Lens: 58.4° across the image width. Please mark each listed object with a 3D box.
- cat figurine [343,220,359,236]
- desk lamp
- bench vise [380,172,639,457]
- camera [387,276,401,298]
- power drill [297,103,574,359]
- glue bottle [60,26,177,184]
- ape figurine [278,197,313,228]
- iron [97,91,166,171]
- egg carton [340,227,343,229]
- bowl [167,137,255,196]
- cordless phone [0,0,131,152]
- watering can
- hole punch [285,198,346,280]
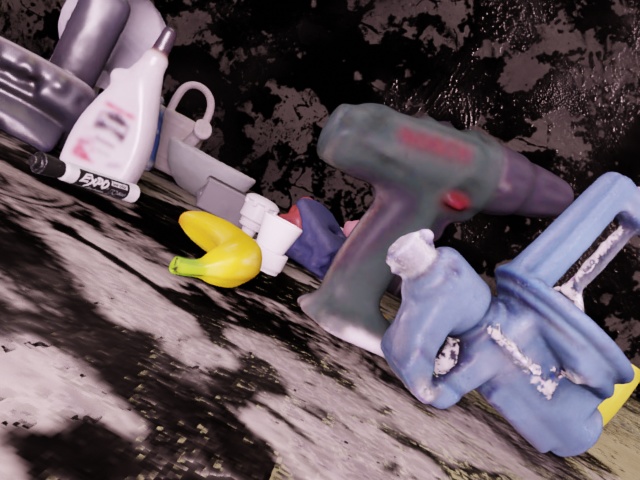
[{"bbox_3d":[0.066,0.011,0.947,0.067,0.118,0.127,27,3,-14],"label":"cat figurine"},{"bbox_3d":[-0.303,-0.228,0.718,0.202,0.213,0.118,31,4,42],"label":"desk lamp"},{"bbox_3d":[0.160,0.034,0.409,0.208,0.220,0.121,26,3,-32],"label":"bench vise"},{"bbox_3d":[0.179,0.073,1.093,0.136,0.101,0.143,28,3,6],"label":"camera"},{"bbox_3d":[0.084,-0.005,0.492,0.230,0.208,0.075,27,3,-16],"label":"power drill"},{"bbox_3d":[-0.190,-0.137,0.579,0.078,0.173,0.037,28,3,0],"label":"glue bottle"},{"bbox_3d":[-0.036,-0.030,0.973,0.078,0.092,0.076,27,3,-22],"label":"ape figurine"},{"bbox_3d":[-0.343,-0.228,1.069,0.257,0.141,0.119,31,4,42],"label":"iron"},{"bbox_3d":[0.058,0.020,1.204,0.107,0.069,0.150,27,3,-14],"label":"egg carton"},{"bbox_3d":[-0.203,-0.112,1.012,0.167,0.075,0.167,28,3,-1],"label":"bowl"},{"bbox_3d":[-0.294,-0.200,0.600,0.148,0.185,0.093,26,3,-32],"label":"cordless phone"},{"bbox_3d":[-0.276,-0.228,1.170,0.172,0.194,0.101,30,3,28],"label":"watering can"},{"bbox_3d":[0.007,0.003,0.809,0.100,0.091,0.109,30,3,28],"label":"hole punch"}]
